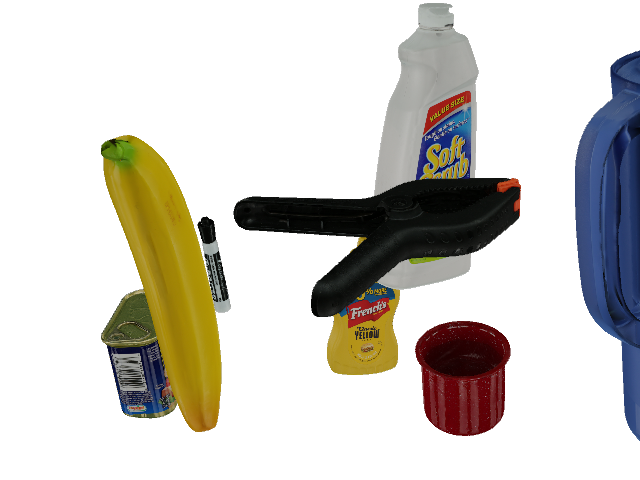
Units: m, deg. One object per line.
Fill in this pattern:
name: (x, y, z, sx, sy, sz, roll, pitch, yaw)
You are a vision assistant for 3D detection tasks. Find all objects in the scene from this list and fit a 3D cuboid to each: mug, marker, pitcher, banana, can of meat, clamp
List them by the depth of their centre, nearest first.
banana: (-0.090, 0.017, 0.602, 0.037, 0.198, 0.069, -6, 33, 14)
pitcher: (0.229, 0.011, 0.627, 0.149, 0.243, 0.144, 2, 22, 16)
clamp: (0.048, -0.014, 0.779, 0.209, 0.036, 0.165, -17, 31, -25)
can of meat: (-0.160, 0.105, 0.997, 0.057, 0.084, 0.102, -3, 25, 8)
mug: (0.147, 0.134, 1.075, 0.093, 0.081, 0.117, 8, 35, 22)
marker: (-0.121, 0.027, 1.209, 0.020, 0.121, 0.020, -6, 30, 3)

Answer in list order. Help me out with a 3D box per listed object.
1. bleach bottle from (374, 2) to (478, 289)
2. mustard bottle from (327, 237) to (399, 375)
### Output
bleach bottle: (0.094, -0.087, 0.971, 0.102, 0.251, 0.068, -11, 24, -27)
mustard bottle: (0.059, 0.085, 1.438, 0.096, 0.192, 0.058, -3, 22, -9)
